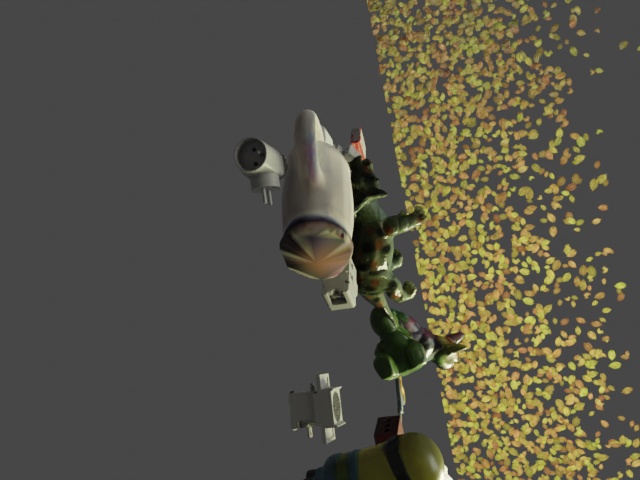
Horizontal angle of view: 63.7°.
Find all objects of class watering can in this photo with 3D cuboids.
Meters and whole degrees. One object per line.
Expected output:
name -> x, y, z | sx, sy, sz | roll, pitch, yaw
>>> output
watering can -> 0.002, -0.040, 0.800 | 0.340, 0.104, 0.229 | 75, 13, -59

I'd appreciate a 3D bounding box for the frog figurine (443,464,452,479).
frog figurine -> 0.324, 0.681, 1.458 | 0.139, 0.123, 0.157 | -30, 122, -55
